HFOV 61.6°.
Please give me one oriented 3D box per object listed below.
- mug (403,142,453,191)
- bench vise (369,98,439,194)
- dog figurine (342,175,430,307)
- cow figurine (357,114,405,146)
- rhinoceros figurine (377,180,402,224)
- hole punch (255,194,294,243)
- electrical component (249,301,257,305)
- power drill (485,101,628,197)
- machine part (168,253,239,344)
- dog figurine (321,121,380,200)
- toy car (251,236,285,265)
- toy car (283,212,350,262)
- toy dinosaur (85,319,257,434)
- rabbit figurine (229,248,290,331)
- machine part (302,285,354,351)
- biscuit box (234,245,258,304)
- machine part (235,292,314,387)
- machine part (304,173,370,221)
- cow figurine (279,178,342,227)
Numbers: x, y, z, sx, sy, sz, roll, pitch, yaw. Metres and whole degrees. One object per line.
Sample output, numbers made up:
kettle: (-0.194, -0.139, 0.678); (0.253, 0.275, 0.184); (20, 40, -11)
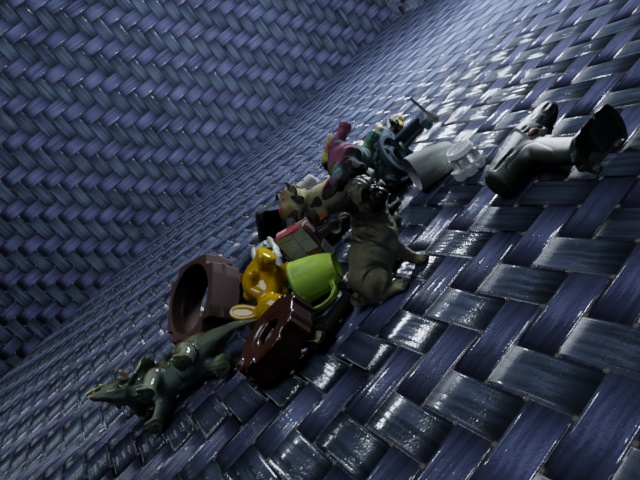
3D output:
mug: (0.246, -0.170, 1.182); (0.107, 0.080, 0.110); (-28, 17, 0)
bench vise: (0.198, -0.233, 1.299); (0.240, 0.129, 0.224); (-46, 19, 41)
dog figurine: (0.074, 0.003, 0.942); (0.172, 0.190, 0.121); (-51, 22, -24)
cow figurine: (0.194, -0.302, 1.558); (0.167, 0.068, 0.098); (-46, 26, -6)
rhinoceros figurine: (0.121, -0.070, 1.202); (0.112, 0.073, 0.190); (-44, 19, 21)
hole punch: (-0.103, -0.044, 1.459); (0.092, 0.142, 0.116); (8, 31, 31)
electrical component: (-0.138, 0.146, 1.258); (0.094, 0.021, 0.063); (-44, 21, -13)
power drill: (0.396, -0.171, 0.905); (0.232, 0.086, 0.207); (-47, 25, -14)
machine part: (-0.280, 0.148, 1.294); (0.201, 0.087, 0.201); (-26, 57, 42)
dog figurine: (0.055, -0.154, 1.231); (0.191, 0.108, 0.219); (128, 161, -55)
toy car: (-0.128, 0.051, 1.341); (0.073, 0.056, 0.202); (-35, 24, 2)
toy car: (-0.003, -0.004, 1.293); (0.202, 0.053, 0.089); (-30, 1, 21)
toy dinosaur: (-0.294, 0.268, 1.155); (0.405, 0.131, 0.192); (-33, 20, 0)
rabbit figurine: (-0.117, 0.122, 1.149); (0.162, 0.121, 0.173); (-41, 38, 5)
machine part: (0.018, 0.143, 0.969); (0.139, 0.039, 0.084); (-53, 15, -27)
biscuit box: (-0.206, 0.101, 1.420); (0.063, 0.059, 0.203); (-18, 30, 47)
machine part: (-0.082, 0.179, 0.991); (0.179, 0.056, 0.179); (-47, 16, 18)
machine part: (0.031, -0.120, 1.447); (0.243, 0.079, 0.079); (-30, 22, 26)
cow figurine: (-0.015, -0.101, 1.331); (0.195, 0.127, 0.085); (-27, -11, -24)
